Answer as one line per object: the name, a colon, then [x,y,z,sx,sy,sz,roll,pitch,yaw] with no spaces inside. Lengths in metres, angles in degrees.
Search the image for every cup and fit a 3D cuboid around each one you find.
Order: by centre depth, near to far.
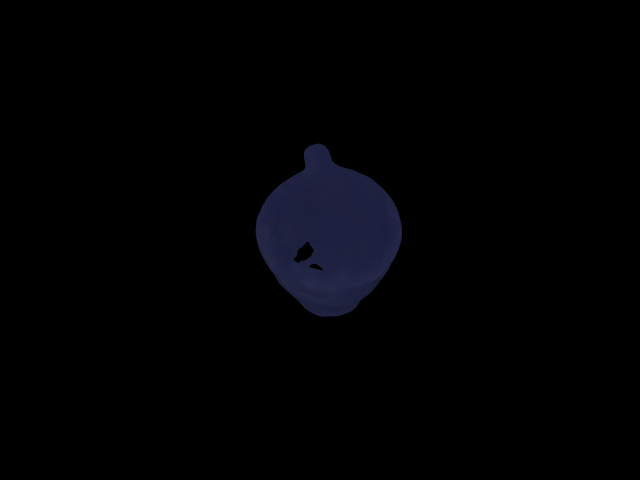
cup: [0.004,0.001,0.400,0.091,0.095,0.117,-7,58,-4]
